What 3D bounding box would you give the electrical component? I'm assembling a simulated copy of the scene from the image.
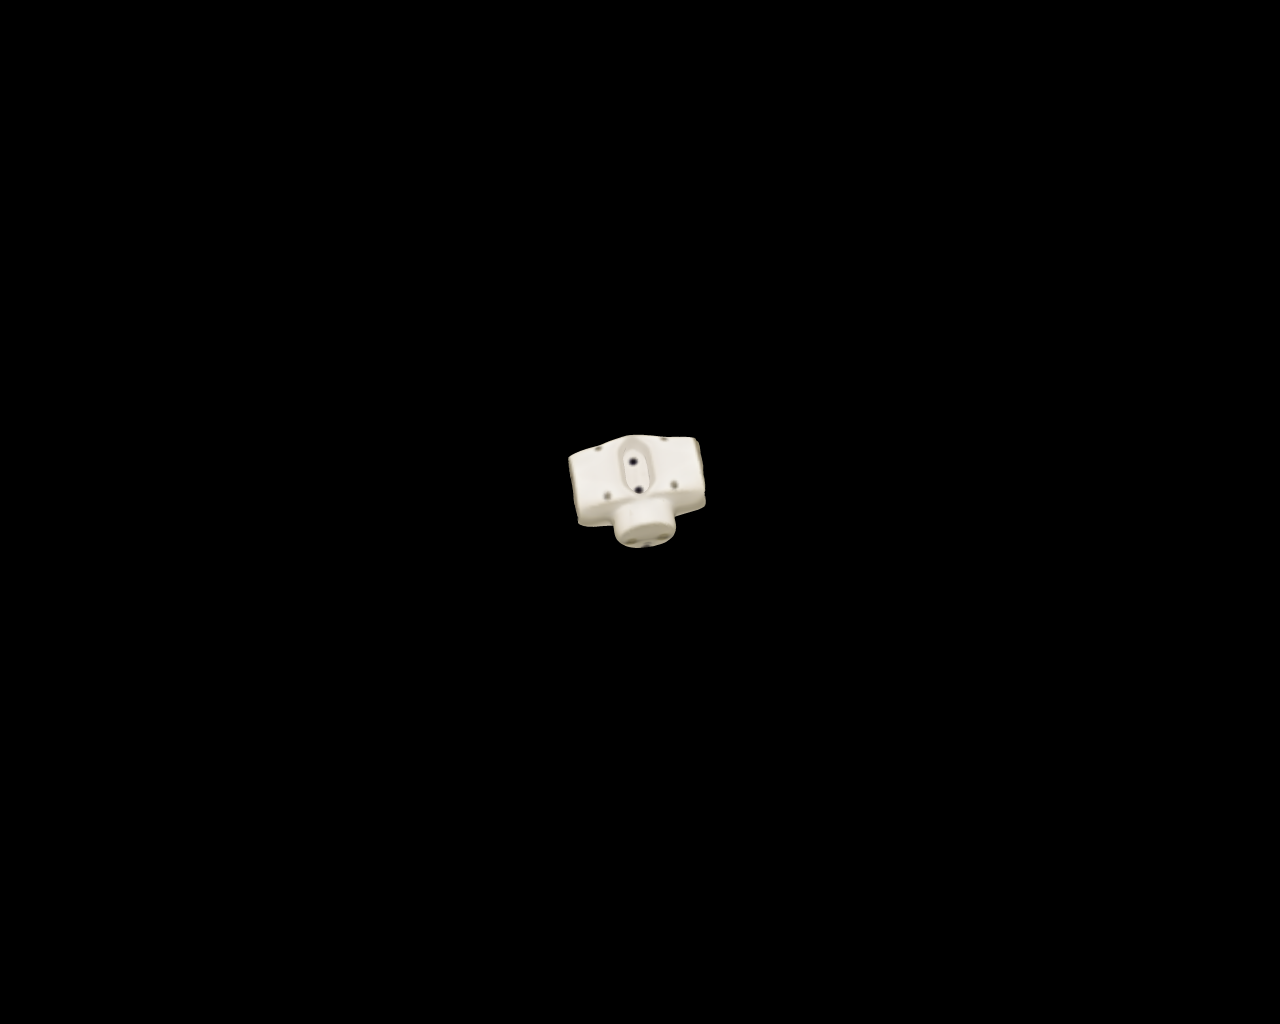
[{"bbox_3d":[0.001,-0.003,0.650,0.077,0.079,0.043,-8,-23,-3],"label":"electrical component"}]
